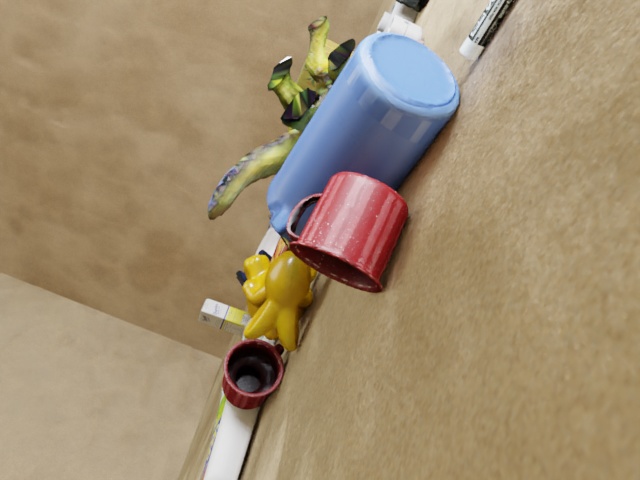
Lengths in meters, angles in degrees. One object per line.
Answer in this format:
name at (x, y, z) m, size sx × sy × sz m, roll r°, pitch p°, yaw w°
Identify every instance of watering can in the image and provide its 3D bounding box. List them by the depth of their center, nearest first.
watering can at (-0.138, 0.073, 1.435) m, size 0.341 × 0.104 × 0.229 m, roll 125°, pitch 167°, yaw -62°

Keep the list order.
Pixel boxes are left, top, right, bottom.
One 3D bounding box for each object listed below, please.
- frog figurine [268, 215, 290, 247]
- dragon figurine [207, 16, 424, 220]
frog figurine at (0.003, -0.044, 0.881) m, size 0.160 × 0.123 × 0.136 m, roll -31°, pitch -10°, yaw -6°
dragon figurine at (0.019, -0.154, 0.747) m, size 0.413 × 0.123 × 0.239 m, roll -55°, pitch -40°, yaw -8°
